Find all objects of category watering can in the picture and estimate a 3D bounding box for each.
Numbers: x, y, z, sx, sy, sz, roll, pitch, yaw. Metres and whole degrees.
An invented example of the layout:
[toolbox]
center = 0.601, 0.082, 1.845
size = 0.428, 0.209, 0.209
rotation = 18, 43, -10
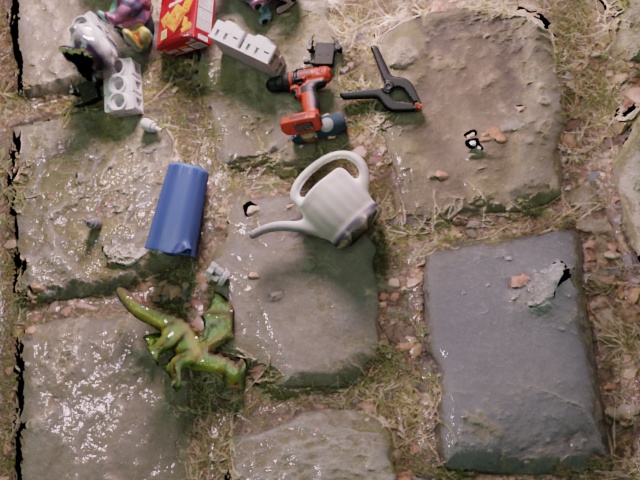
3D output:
[watering can]
center = 0.004, -0.066, 1.306
size = 0.347, 0.103, 0.226
rotation = -44, 80, 2

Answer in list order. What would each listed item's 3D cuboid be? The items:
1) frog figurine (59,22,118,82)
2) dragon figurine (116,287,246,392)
[frog figurine]
center = -0.613, -0.533, 1.401
size = 0.121, 0.136, 0.163
rotation = -24, 43, 42
[dragon figurine]
center = -0.338, 0.233, 1.355
size = 0.244, 0.121, 0.413
rotation = -33, 81, -12
